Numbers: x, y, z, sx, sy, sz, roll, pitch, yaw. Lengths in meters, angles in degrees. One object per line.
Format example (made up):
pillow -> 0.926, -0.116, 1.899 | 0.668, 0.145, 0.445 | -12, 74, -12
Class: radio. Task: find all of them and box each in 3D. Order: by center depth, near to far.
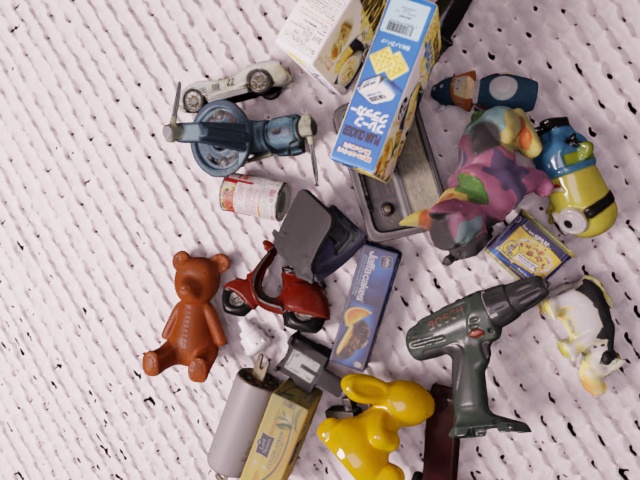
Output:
radio -> 0.111, -0.116, 0.839 | 0.131, 0.073, 0.229 | -17, 87, 12

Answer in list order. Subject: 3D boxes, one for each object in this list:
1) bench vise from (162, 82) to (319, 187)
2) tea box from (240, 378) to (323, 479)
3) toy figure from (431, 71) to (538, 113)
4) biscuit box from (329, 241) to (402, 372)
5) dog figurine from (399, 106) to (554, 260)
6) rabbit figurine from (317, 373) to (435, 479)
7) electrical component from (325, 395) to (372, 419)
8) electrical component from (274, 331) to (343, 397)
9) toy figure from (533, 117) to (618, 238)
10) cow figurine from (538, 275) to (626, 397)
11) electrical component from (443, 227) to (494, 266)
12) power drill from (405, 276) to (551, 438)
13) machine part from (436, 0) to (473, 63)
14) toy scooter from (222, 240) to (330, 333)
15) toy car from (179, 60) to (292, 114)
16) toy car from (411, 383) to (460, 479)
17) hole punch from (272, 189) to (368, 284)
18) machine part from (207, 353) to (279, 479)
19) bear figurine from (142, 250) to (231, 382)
bench vise -> -0.128, -0.156, 0.820 | 0.224, 0.240, 0.128 | 9, 99, 28
tea box -> -0.063, 0.326, 0.892 | 0.068, 0.098, 0.169 | 23, 100, 12
toy figure -> 0.246, -0.224, 0.813 | 0.155, 0.057, 0.064 | 8, 56, 14
biscuit box -> 0.074, 0.105, 0.867 | 0.063, 0.059, 0.202 | 17, 97, 12
dog figurine -> 0.207, -0.080, 0.746 | 0.219, 0.108, 0.191 | -19, 90, -28
rabbit figurine -> 0.090, 0.273, 0.818 | 0.173, 0.122, 0.162 | -37, 80, -8
electrical component -> 0.054, 0.305, 0.893 | 0.078, 0.045, 0.102 | -19, 85, 42
electrical component -> -0.009, 0.212, 0.898 | 0.119, 0.048, 0.074 | 25, 99, 10
toy figure -> 0.367, -0.090, 0.779 | 0.089, 0.082, 0.180 | -16, 87, 15
cow figurine -> 0.399, 0.140, 0.792 | 0.098, 0.068, 0.167 | -26, 88, 7
electrical component -> 0.229, 0.007, 0.824 | 0.021, 0.094, 0.063 | 54, 140, 3
power drill -> 0.239, 0.174, 0.775 | 0.232, 0.086, 0.207 | -23, 66, 32
machine part -> 0.191, -0.344, 0.828 | 0.084, 0.039, 0.139 | 41, 102, 13
toy scooter -> -0.064, 0.073, 0.890 | 0.184, 0.075, 0.135 | 14, 73, 2
toy car -> -0.145, -0.249, 0.892 | 0.202, 0.073, 0.056 | -12, 93, 13
toy car -> 0.195, 0.329, 0.854 | 0.089, 0.053, 0.202 | 4, 91, 32
hole punch -> -0.002, -0.003, 0.848 | 0.142, 0.092, 0.115 | 46, 111, 43
machine part -> -0.132, 0.310, 0.917 | 0.079, 0.079, 0.243 | 22, 97, 11
bear figurine -> -0.217, 0.121, 0.904 | 0.120, 0.132, 0.195 | 8, 101, 9
